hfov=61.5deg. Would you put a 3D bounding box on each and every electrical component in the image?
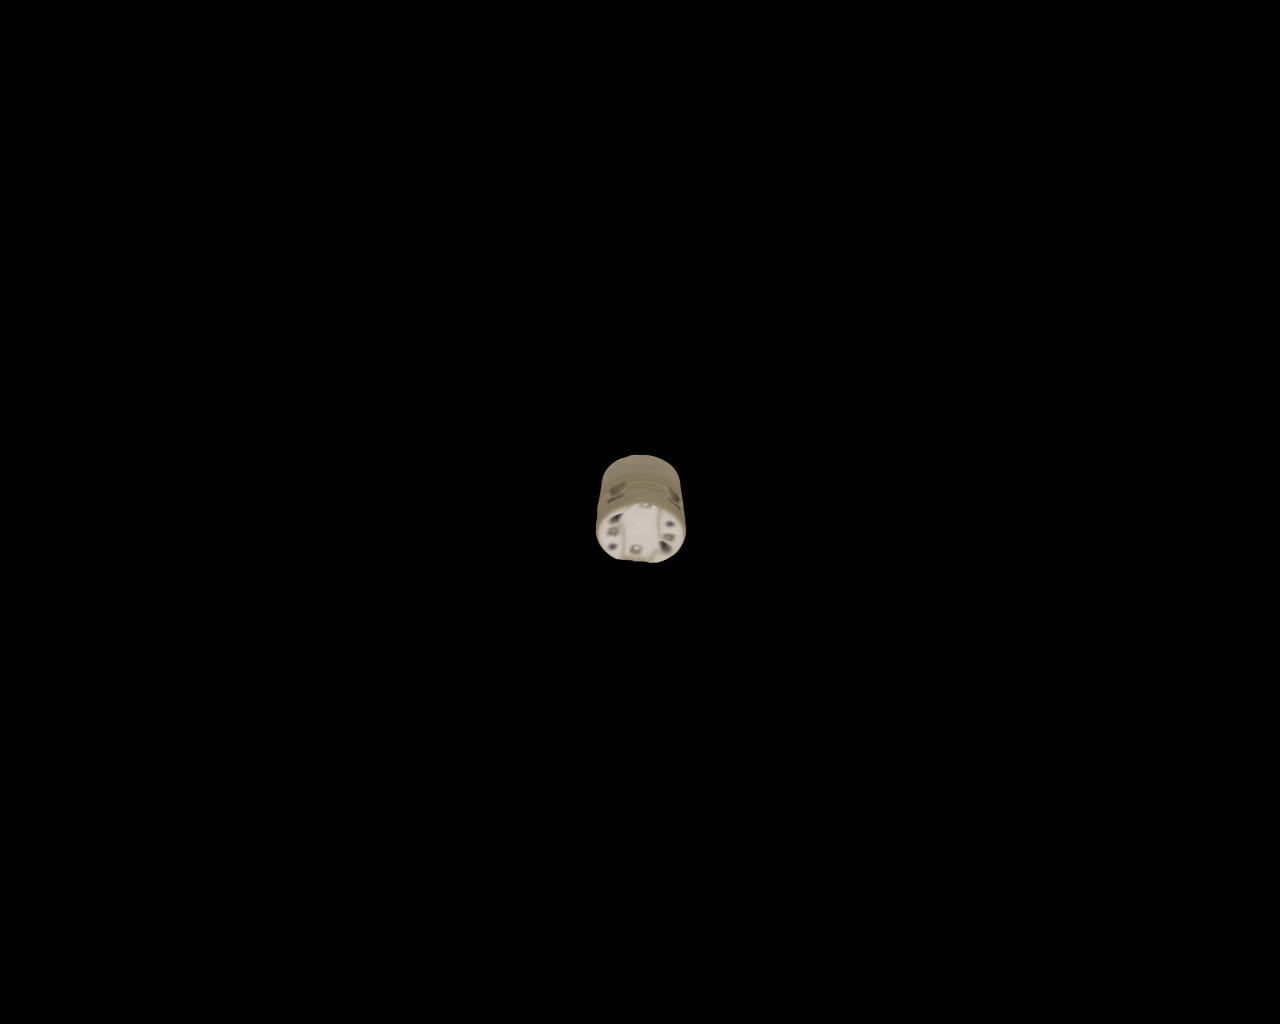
[{"bbox_3d":[0.001,-0.003,0.650,0.055,0.047,0.055,0,-43,0],"label":"electrical component"}]
